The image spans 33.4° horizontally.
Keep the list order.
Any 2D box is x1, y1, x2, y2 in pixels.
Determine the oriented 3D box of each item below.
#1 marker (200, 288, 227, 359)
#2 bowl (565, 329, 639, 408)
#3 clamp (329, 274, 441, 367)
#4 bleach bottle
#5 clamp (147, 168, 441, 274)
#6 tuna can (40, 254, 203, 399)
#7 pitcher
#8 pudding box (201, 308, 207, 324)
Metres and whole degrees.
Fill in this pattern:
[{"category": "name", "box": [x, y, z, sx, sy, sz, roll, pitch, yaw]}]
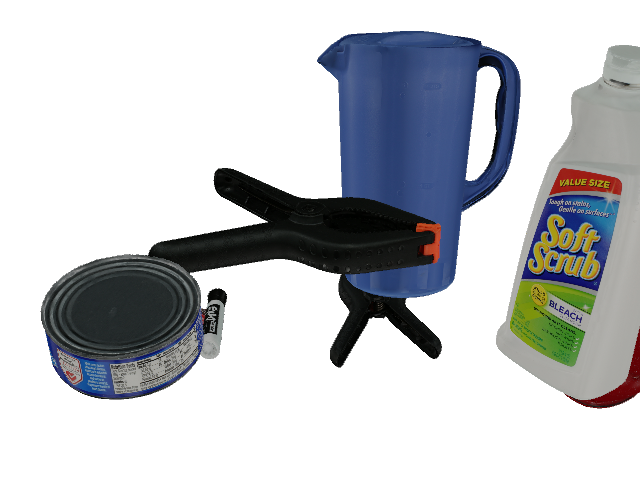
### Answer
[{"category": "marker", "box": [-0.098, 0.074, 0.984, 0.020, 0.020, 0.121, 0, 20, -1]}, {"category": "bowl", "box": [0.286, 0.082, 1.010, 0.161, 0.162, 0.055, 0, 0, -27]}, {"category": "clamp", "box": [0.073, 0.073, 1.193, 0.120, 0.171, 0.039, 5, -42, -2]}, {"category": "bleach bottle", "box": [0.188, -0.015, 0.747, 0.067, 0.251, 0.103, -20, 37, -33]}, {"category": "clamp", "box": [-0.012, -0.013, 0.826, 0.210, 0.036, 0.164, 3, 28, 6]}, {"category": "tuna can", "box": [-0.107, 0.046, 0.584, 0.086, 0.034, 0.086, -1, 37, 0]}, {"category": "pitcher", "box": [0.090, -0.075, 1.008, 0.149, 0.243, 0.144, 14, 21, 38]}, {"category": "pudding box", "box": [-0.189, 0.108, 1.287, 0.114, 0.039, 0.090, 2, 14, 18]}]
